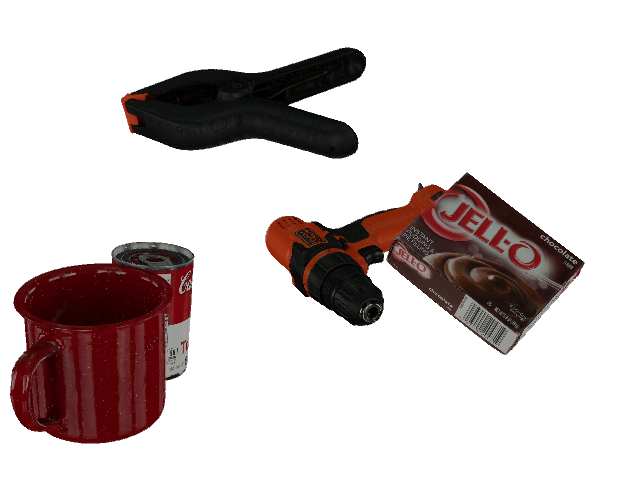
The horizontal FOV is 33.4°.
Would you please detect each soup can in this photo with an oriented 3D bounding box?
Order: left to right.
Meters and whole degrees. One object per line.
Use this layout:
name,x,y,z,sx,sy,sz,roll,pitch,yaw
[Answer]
soup can,-0.143,0.059,0.894,0.068,0.102,0.068,5,16,-2

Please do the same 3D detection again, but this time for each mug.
mug,-0.140,0.073,0.637,0.093,0.081,0.117,11,24,22

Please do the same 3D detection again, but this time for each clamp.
clamp,-0.047,-0.098,0.736,0.171,0.039,0.120,5,33,13

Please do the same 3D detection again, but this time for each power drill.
power drill,0.062,0.010,1.003,0.187,0.057,0.185,-14,30,-23

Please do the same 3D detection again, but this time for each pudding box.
pudding box,0.119,0.015,0.772,0.089,0.113,0.039,-41,-16,-32
